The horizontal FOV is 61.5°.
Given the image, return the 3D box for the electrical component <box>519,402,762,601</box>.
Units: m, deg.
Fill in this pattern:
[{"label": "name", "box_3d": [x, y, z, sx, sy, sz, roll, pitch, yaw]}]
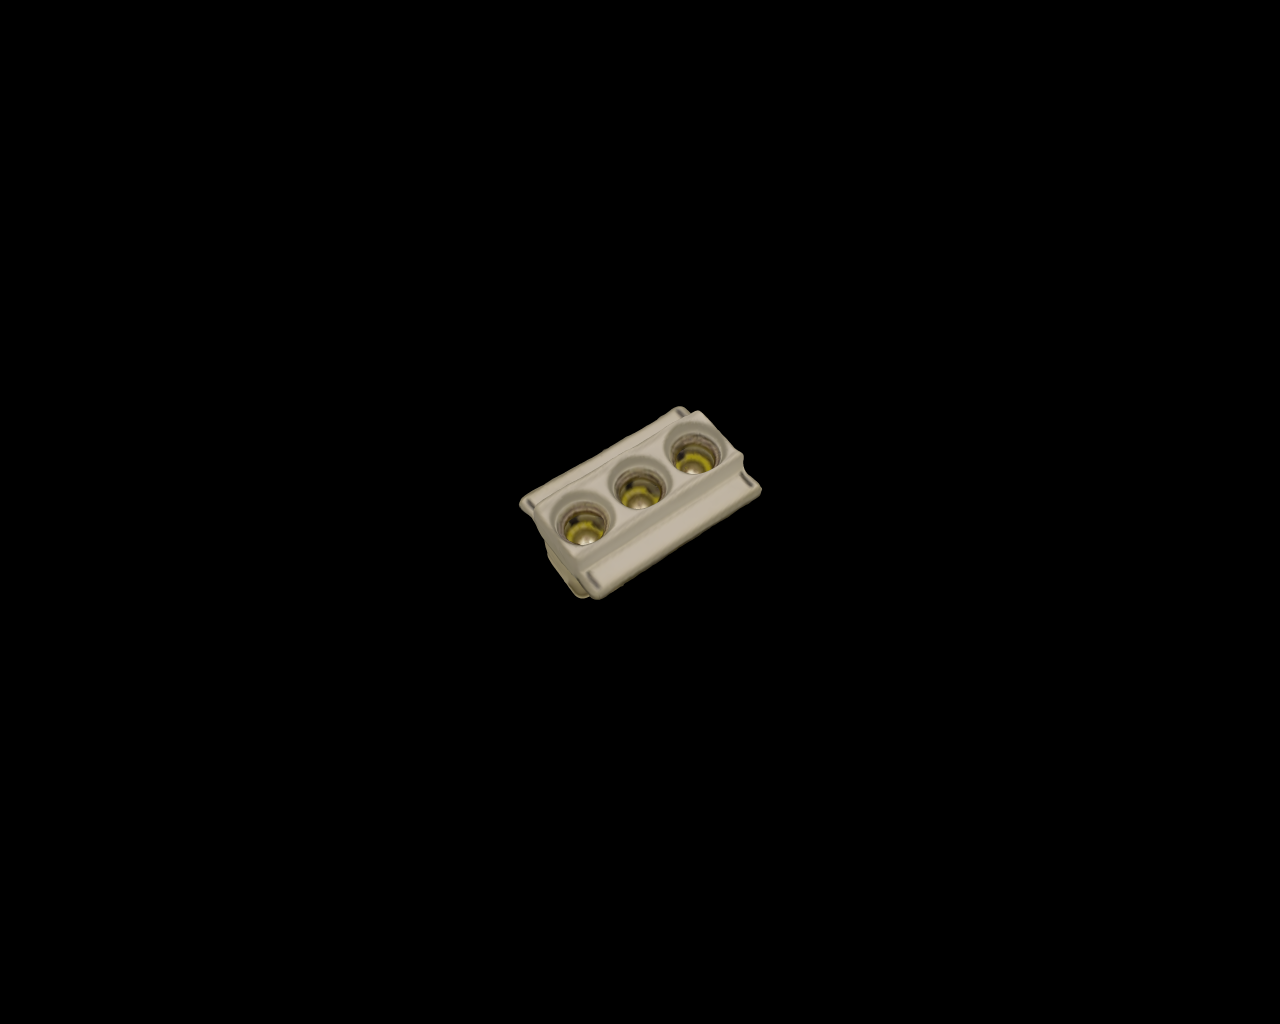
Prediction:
[{"label": "electrical component", "box_3d": [0.001, -0.003, 0.650, 0.121, 0.079, 0.063, -32, -26, -18]}]
